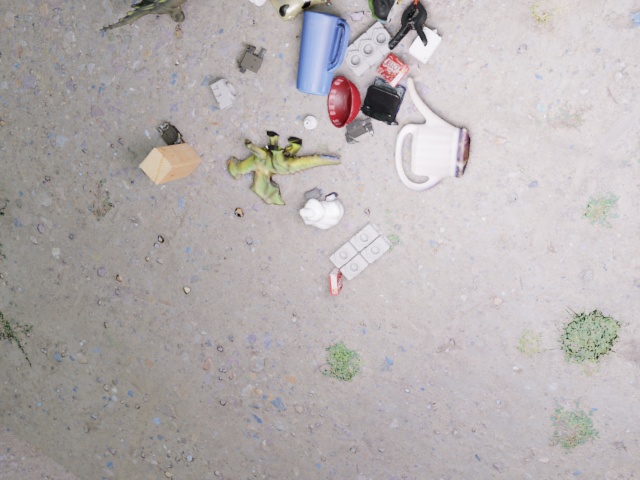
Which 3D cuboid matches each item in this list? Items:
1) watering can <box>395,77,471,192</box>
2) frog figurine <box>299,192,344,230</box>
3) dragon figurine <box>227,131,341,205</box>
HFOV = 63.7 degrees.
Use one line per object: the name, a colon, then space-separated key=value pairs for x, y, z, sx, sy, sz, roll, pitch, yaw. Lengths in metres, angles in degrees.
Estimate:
watering can: x=0.346 y=-0.316 z=1.576 sx=0.224 sy=0.105 sz=0.344 roll=6 pitch=104 yaw=14
frog figurine: x=0.005 y=-0.085 z=1.696 sx=0.137 sy=0.161 sz=0.121 roll=-10 pitch=102 yaw=18
dragon figurine: x=-0.141 y=-0.228 z=1.757 sx=0.411 sy=0.124 sz=0.237 roll=19 pitch=125 yaw=13
